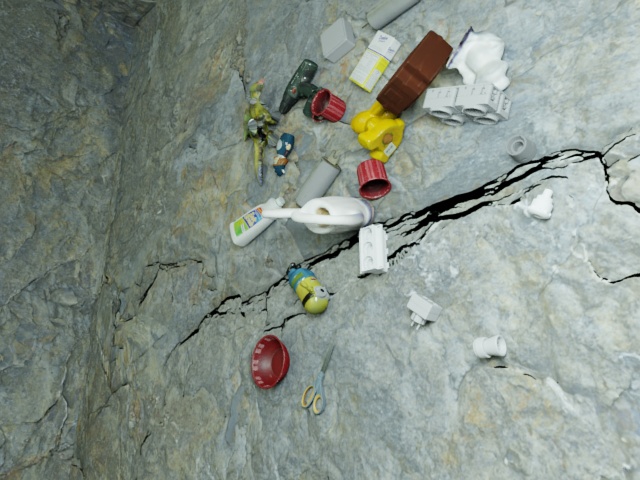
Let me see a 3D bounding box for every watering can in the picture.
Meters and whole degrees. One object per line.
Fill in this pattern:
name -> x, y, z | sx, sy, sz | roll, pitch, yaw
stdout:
watering can -> 0.005, -0.075, 1.481 | 0.225, 0.103, 0.348 | -6, 10, -41

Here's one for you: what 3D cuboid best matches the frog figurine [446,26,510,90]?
frog figurine -> 0.416, -0.442, 1.291 | 0.160, 0.136, 0.123 | 39, 19, 10

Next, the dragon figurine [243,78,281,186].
dragon figurine -> -0.248, -0.424, 1.999 | 0.122, 0.408, 0.244 | 5, 8, -22
